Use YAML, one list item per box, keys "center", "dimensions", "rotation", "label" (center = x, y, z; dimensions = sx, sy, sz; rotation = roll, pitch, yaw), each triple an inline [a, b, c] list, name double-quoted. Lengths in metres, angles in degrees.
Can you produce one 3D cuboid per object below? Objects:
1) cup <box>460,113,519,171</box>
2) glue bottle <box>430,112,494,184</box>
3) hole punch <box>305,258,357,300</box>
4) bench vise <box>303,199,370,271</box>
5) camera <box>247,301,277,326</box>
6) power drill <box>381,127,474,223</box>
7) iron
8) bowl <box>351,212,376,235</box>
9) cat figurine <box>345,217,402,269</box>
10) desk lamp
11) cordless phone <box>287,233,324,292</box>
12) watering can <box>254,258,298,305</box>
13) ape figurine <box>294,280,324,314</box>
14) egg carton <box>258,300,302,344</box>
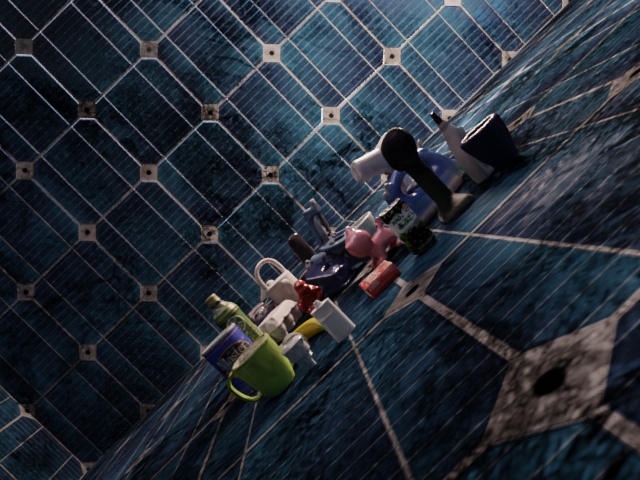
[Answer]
- center: [0.332, -0.182, 1.103]
  dimensions: [0.091, 0.095, 0.118]
  rotation: [-43, 4, 17]
  label: "cup"
- center: [0.287, -0.198, 1.171]
  dimensions: [0.037, 0.173, 0.078]
  rotation: [-40, 5, 46]
  label: "glue bottle"
- center: [0.028, 0.088, 1.478]
  dimensions: [0.101, 0.091, 0.109]
  rotation: [-42, 4, 32]
  label: "hole punch"
- center: [0.012, 0.009, 1.544]
  dimensions: [0.207, 0.220, 0.121]
  rotation: [-43, 4, 17]
  label: "bench vise"
- center: [-0.153, 0.233, 1.801]
  dimensions: [0.137, 0.101, 0.143]
  rotation: [-46, 4, -33]
  label: "camera"
- center: [0.199, -0.133, 1.120]
  dimensions: [0.075, 0.208, 0.229]
  rotation: [-44, 3, 5]
  label: "power drill"
- center: [0.218, -0.121, 1.330]
  dimensions: [0.259, 0.141, 0.118]
  rotation: [-46, 4, -30]
  label: "iron"
- center: [0.114, -0.004, 1.725]
  dimensions: [0.167, 0.075, 0.167]
  rotation: [-44, 3, 4]
  label: "bowl"
- center: [0.112, 0.001, 1.312]
  dimensions: [0.128, 0.118, 0.067]
  rotation: [-46, 4, -21]
  label: "cat figurine"
- center: [0.193, -0.158, 1.478]
  dimensions: [0.203, 0.213, 0.118]
  rotation: [-46, 4, -23]
  label: "desk lamp"
- center: [-0.047, 0.079, 1.688]
  dimensions: [0.094, 0.185, 0.148]
  rotation: [-40, 5, 47]
  label: "cordless phone"
- center: [-0.125, 0.143, 1.765]
  dimensions: [0.172, 0.194, 0.101]
  rotation: [-40, 5, 47]
  label: "watering can"
- center: [-0.035, 0.145, 1.522]
  dimensions: [0.078, 0.092, 0.076]
  rotation: [-43, 4, 17]
  label: "ape figurine"
- center: [-0.115, 0.233, 1.595]
  dimensions: [0.107, 0.069, 0.150]
  rotation: [-42, 4, 33]
  label: "egg carton"
